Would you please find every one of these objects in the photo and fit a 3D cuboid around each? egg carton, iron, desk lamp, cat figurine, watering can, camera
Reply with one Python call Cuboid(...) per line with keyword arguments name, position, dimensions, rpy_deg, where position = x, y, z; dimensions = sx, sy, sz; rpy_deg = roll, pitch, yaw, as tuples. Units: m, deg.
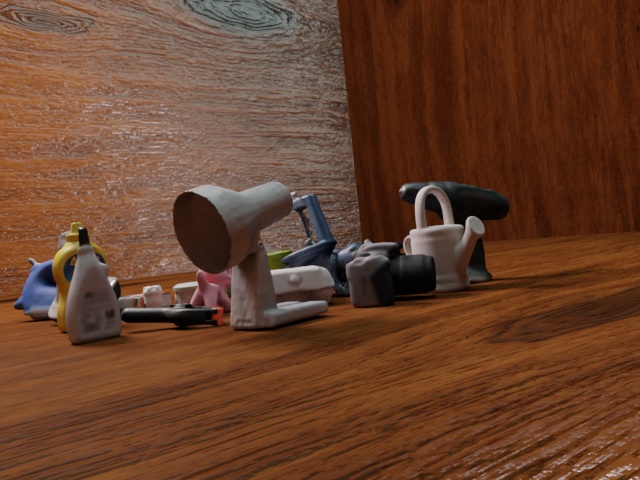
Cuboid(name="egg carton", position=(-0.050, 0.087, 1.043), dimensions=(0.150, 0.069, 0.107), rpy_deg=(-6, 0, -9))
Cuboid(name="iron", position=(-0.553, 0.101, 1.293), dimensions=(0.257, 0.141, 0.119), rpy_deg=(-6, 1, 13))
Cuboid(name="desk lamp", position=(-0.101, 0.021, 0.836), dimensions=(0.117, 0.213, 0.204), rpy_deg=(-5, 1, 42))
Cuboid(name="cat figurine", position=(-0.199, 0.078, 1.058), dimensions=(0.067, 0.118, 0.128), rpy_deg=(-6, 0, 11))
Cuboid(name="watering can", position=(0.222, -0.004, 1.050), dimensions=(0.172, 0.194, 0.101), rpy_deg=(-6, 1, 30))
Cuboid(name="camera", position=(0.125, 0.053, 0.976), dimensions=(0.136, 0.101, 0.143), rpy_deg=(-6, 0, 17))

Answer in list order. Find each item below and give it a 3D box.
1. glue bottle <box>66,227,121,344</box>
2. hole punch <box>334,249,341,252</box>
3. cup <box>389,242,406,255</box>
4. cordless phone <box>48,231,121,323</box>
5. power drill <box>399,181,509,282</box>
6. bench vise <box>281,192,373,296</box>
Cuboid(name="glue bottle", position=(-0.350, 0.067, 0.872), dimensions=(0.037, 0.173, 0.078), rpy_deg=(-5, 1, 43))
Cuboid(name="hole punch", position=(0.023, 0.067, 1.318), dimensions=(0.108, 0.091, 0.101), rpy_deg=(-6, 0, -4))
Cuboid(name="cup", position=(0.138, 0.053, 1.203), dimensions=(0.118, 0.095, 0.091), rpy_deg=(-6, 0, -6))
Cuboid(name="cordless phone", position=(-0.474, 0.072, 1.145), dimensions=(0.147, 0.185, 0.094), rpy_deg=(-6, 1, 23))
Cuboid(name="power drill", position=(0.273, -0.017, 1.142), dimensions=(0.230, 0.208, 0.075), rpy_deg=(-6, 1, -17))
Cuboid(name="bench vise", position=(0.013, 0.004, 1.167), dimensions=(0.207, 0.220, 0.122), rpy_deg=(-6, 1, 9))
